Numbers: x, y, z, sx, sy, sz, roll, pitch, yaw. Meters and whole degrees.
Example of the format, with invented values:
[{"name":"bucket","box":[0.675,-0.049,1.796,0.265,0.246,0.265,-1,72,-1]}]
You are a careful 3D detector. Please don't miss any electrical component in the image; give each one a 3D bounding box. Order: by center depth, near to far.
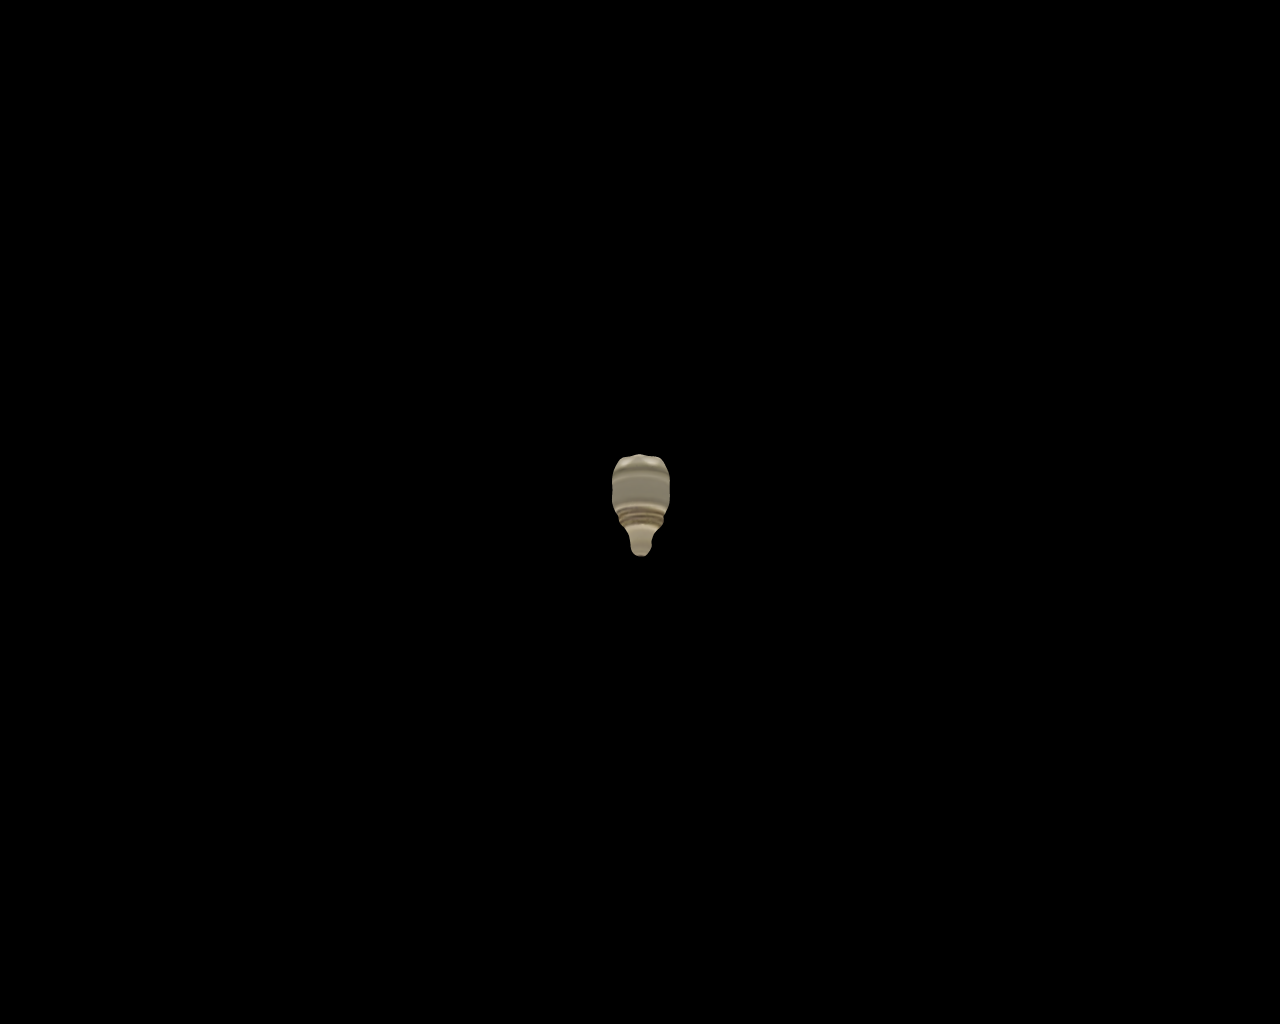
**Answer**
[{"name":"electrical component","box":[0.001,-0.003,0.650,0.035,0.061,0.035,0,-16,0]}]
